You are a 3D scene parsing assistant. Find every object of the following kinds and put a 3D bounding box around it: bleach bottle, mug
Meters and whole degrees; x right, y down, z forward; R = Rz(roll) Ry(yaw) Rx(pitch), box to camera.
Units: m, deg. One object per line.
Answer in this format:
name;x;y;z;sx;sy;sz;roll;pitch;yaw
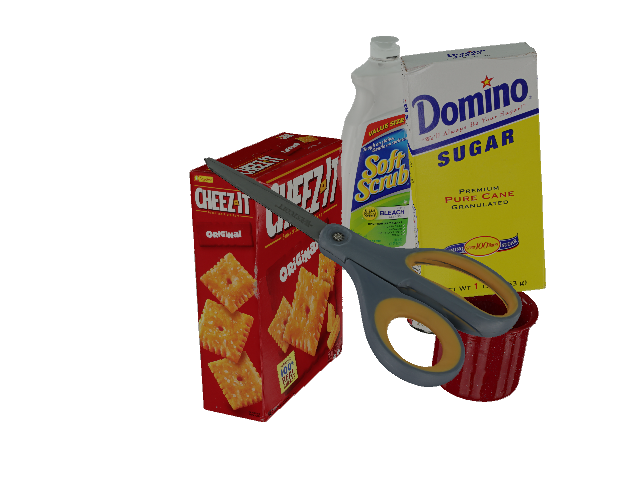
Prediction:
bleach bottle;0.058;-0.094;1.154;0.102;0.251;0.068;-3;25;-7
mug;0.144;0.087;0.984;0.093;0.081;0.117;0;29;-9

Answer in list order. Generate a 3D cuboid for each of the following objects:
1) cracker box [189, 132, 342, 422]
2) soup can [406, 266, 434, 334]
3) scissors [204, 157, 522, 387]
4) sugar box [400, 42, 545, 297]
cracker box;-0.039;0.027;0.937;0.072;0.214;0.164;8;20;24
soup can;0.143;0.057;1.324;0.068;0.102;0.068;1;25;-1
scissors;0.009;0.017;0.585;0.202;0.096;0.016;20;-40;10
sugar box;0.111;-0.048;0.768;0.093;0.176;0.048;-7;22;2
